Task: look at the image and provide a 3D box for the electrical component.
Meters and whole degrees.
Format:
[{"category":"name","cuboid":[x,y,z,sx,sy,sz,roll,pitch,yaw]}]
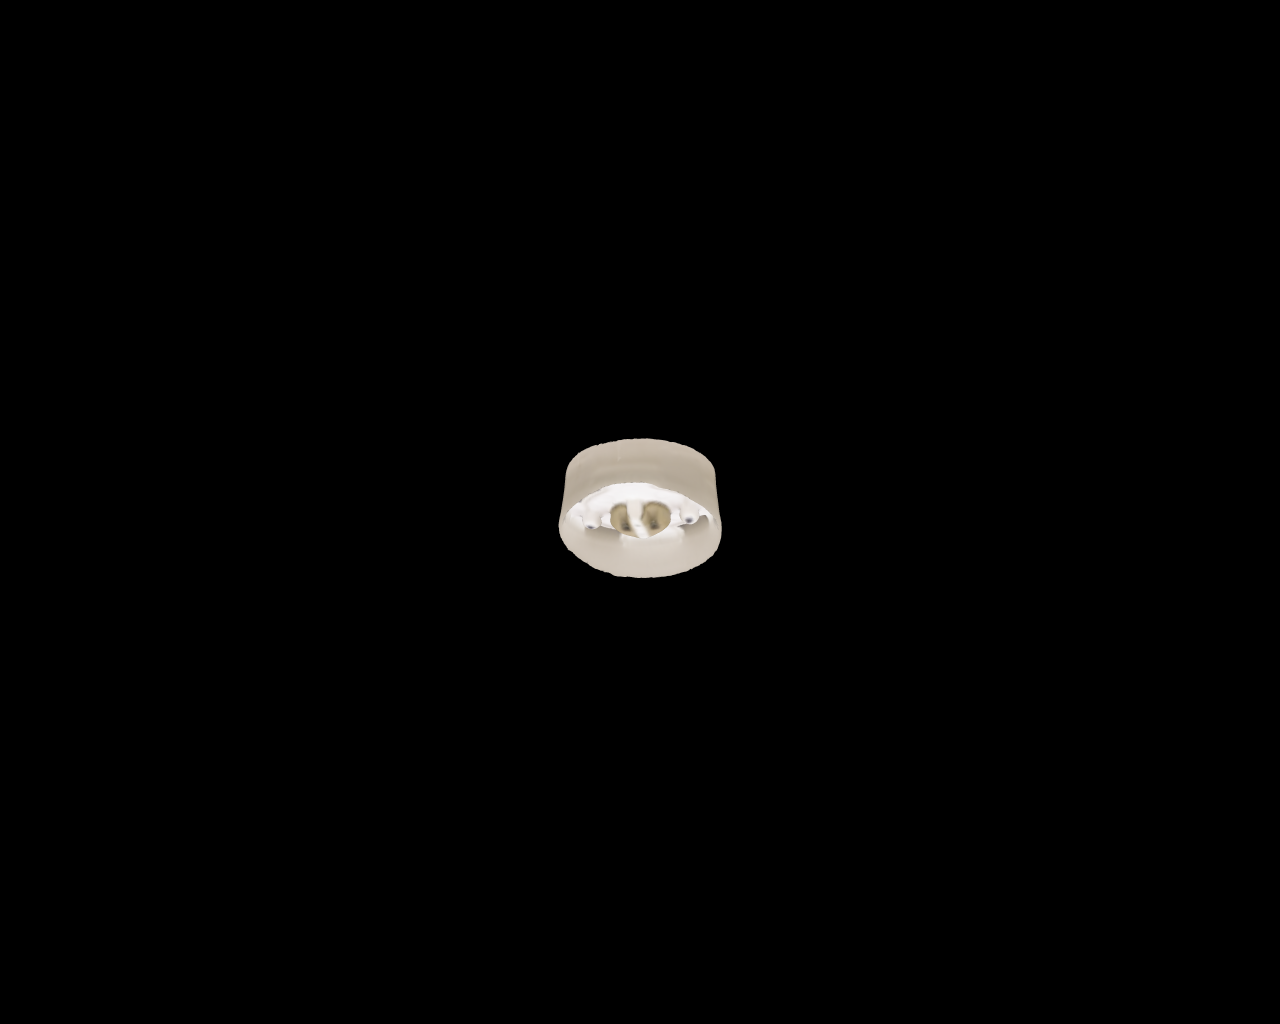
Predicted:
[{"category":"electrical component","cuboid":[0.001,-0.003,0.650,0.099,0.064,0.099,0,-22,0]}]
